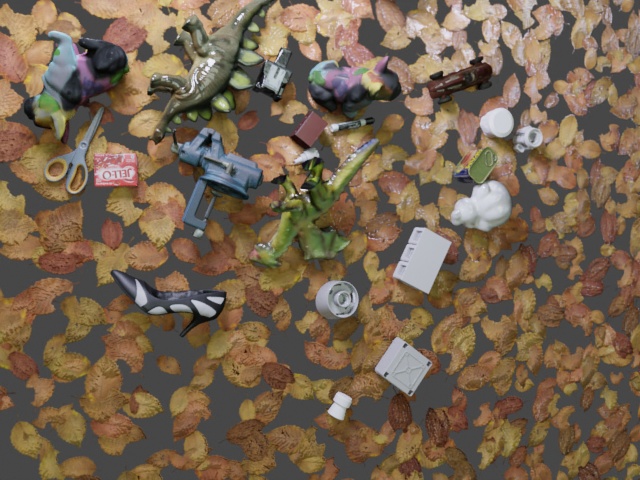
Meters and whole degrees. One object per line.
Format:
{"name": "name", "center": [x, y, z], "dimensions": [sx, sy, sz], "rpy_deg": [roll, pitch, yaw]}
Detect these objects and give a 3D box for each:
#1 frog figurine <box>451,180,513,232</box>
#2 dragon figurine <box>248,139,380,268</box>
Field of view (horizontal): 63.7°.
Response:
{"name": "frog figurine", "center": [0.435, -0.089, 1.391], "dimensions": [0.160, 0.124, 0.135], "rpy_deg": [-13, 116, -29]}
{"name": "dragon figurine", "center": [0.004, -0.064, 1.266], "dimensions": [0.412, 0.124, 0.238], "rpy_deg": [-27, 122, -11]}
